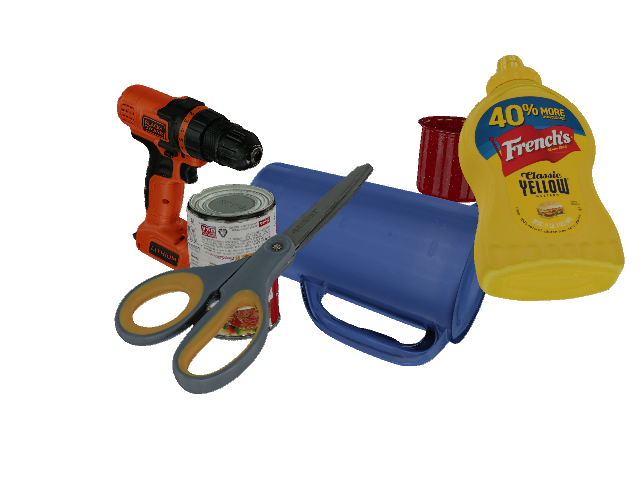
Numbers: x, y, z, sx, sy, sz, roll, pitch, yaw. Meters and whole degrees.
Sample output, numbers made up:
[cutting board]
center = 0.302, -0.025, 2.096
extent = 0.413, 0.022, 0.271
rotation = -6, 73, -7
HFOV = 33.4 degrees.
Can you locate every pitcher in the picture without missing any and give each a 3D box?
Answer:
[pitcher]
center = 0.041, 0.012, 1.040
extent = 0.243, 0.145, 0.149
rotation = 17, 22, 20

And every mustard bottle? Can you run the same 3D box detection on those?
[mustard bottle]
center = 0.148, -0.053, 0.757
extent = 0.096, 0.191, 0.058
rotation = -3, -31, -2

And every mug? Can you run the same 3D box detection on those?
[mug]
center = 0.162, -0.094, 1.220
extent = 0.117, 0.081, 0.093
rotation = -11, 24, -39

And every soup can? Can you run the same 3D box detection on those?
[soup can]
center = -0.066, 0.016, 0.817
extent = 0.068, 0.102, 0.068
rotation = -1, 24, 0

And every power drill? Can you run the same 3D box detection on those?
[power drill]
center = -0.135, -0.056, 1.111
extent = 0.185, 0.188, 0.057
rotation = 26, 37, 32

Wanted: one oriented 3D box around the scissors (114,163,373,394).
[scissors]
center = -0.046, 0.009, 0.624
extent = 0.096, 0.016, 0.201
rotation = 11, 44, 18
